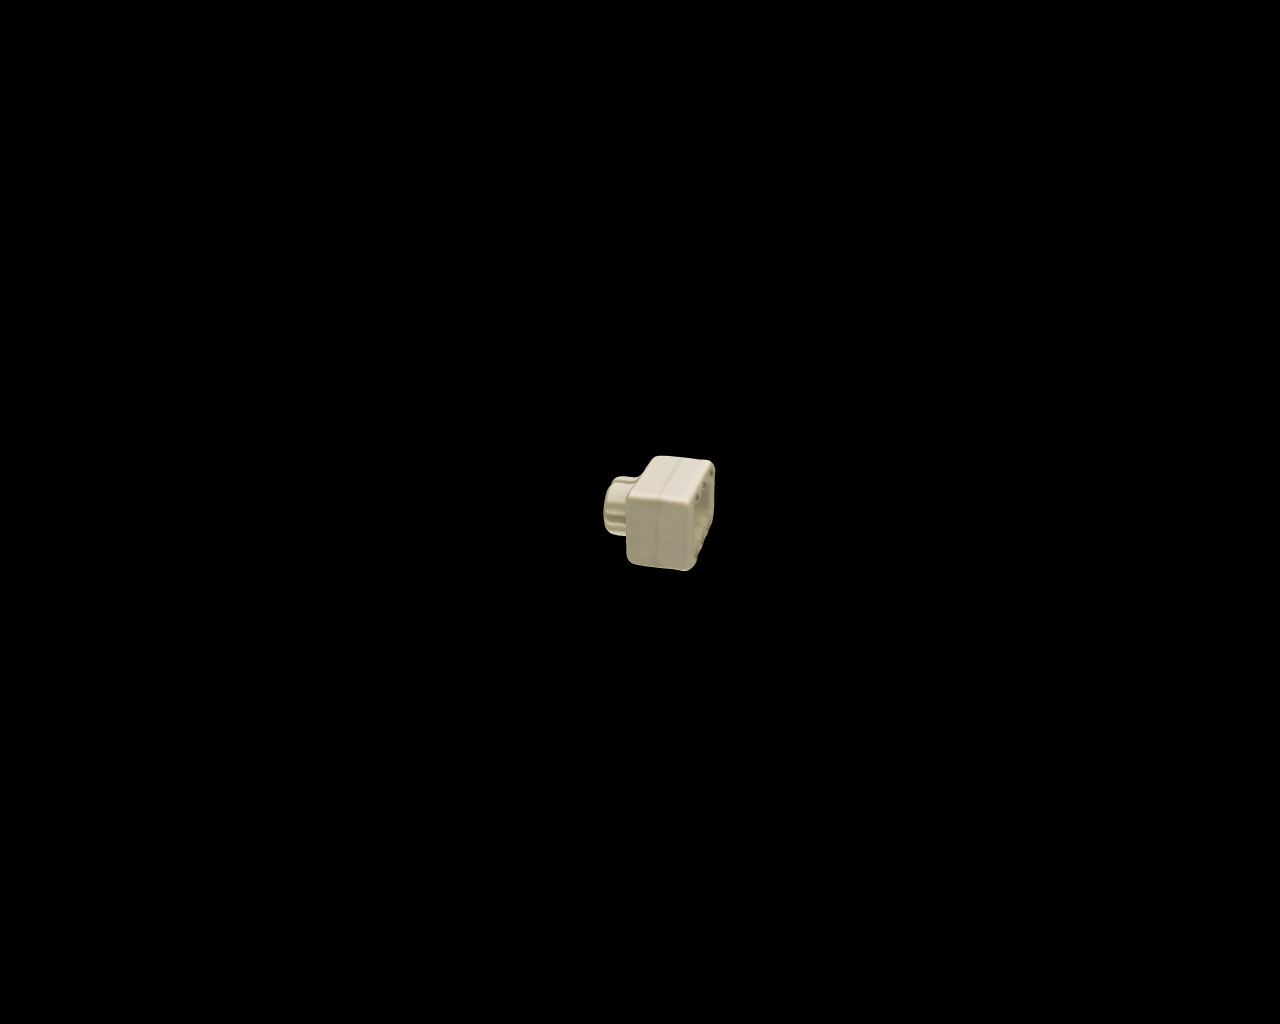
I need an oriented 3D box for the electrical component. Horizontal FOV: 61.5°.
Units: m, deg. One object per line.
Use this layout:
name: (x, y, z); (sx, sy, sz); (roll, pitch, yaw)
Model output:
electrical component: (0.001, -0.003, 0.650); (0.077, 0.047, 0.066); (7, 27, 14)
